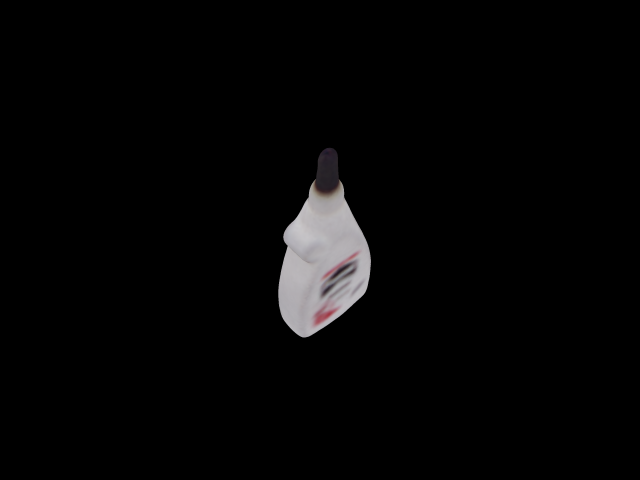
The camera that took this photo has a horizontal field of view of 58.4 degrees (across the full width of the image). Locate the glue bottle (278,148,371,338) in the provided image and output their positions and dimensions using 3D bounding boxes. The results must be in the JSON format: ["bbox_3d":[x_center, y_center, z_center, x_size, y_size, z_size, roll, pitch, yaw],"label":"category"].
[{"bbox_3d":[0.004,0.001,0.400,0.078,0.173,0.037,-39,62,-24],"label":"glue bottle"}]
